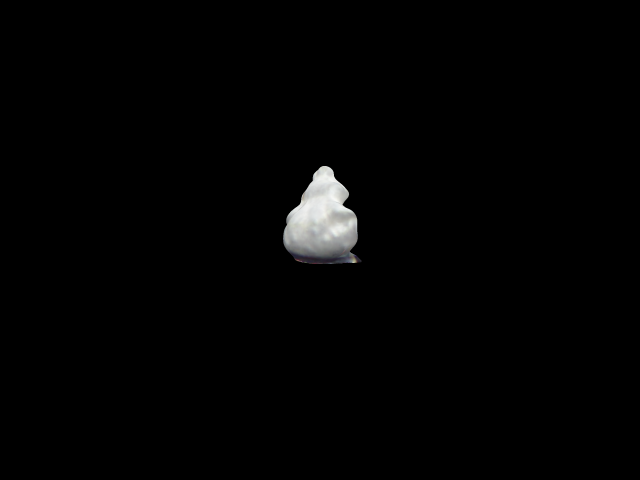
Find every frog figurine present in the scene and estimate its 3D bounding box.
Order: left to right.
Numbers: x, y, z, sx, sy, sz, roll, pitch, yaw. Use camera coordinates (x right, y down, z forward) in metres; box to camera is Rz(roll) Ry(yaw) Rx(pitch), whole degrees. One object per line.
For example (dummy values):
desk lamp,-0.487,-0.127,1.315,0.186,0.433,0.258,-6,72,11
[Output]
frog figurine,0.003,-0.043,0.850,0.123,0.159,0.137,-4,7,-37
